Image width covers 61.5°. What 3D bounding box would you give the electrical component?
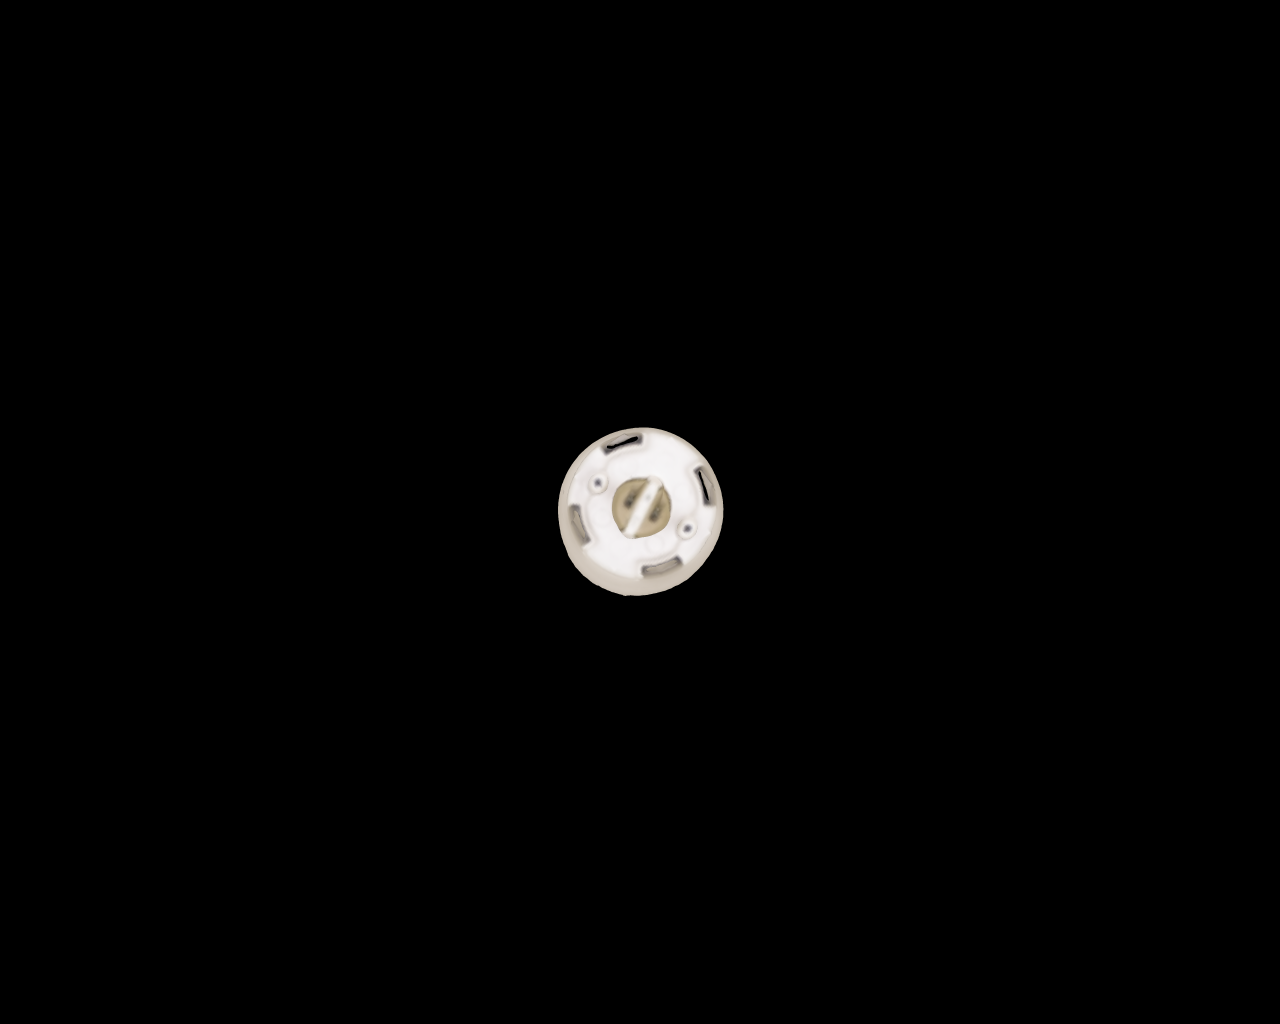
[{"bbox_3d":[0.001,-0.003,0.650,0.099,0.099,0.064,0,9,0],"label":"electrical component"}]
